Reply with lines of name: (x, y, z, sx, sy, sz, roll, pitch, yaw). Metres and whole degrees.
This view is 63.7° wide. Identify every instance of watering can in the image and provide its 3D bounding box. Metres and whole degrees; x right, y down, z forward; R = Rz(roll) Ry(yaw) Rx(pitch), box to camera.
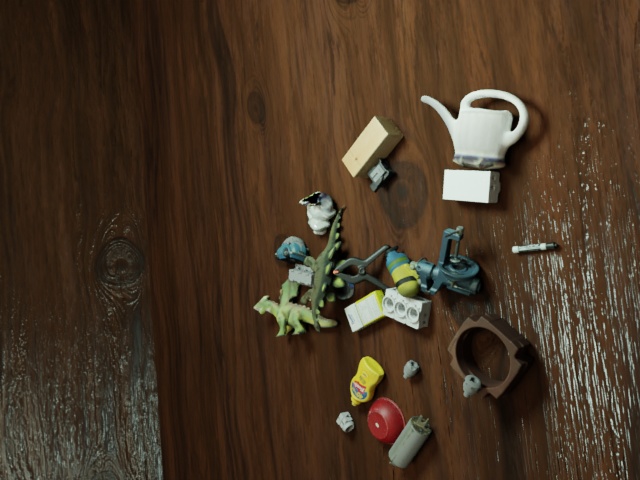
watering can: (0.433, -0.321, 1.493, 0.349, 0.104, 0.223, 16, 103, 45)

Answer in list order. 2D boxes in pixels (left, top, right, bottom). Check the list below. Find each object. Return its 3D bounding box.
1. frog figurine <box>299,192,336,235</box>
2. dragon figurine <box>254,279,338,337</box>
frog figurine: (0.006, -0.100, 1.988, 0.137, 0.125, 0.157, -4, 125, 39)
dragon figurine: (-0.105, 0.268, 2.104, 0.407, 0.121, 0.246, -17, 71, 31)
